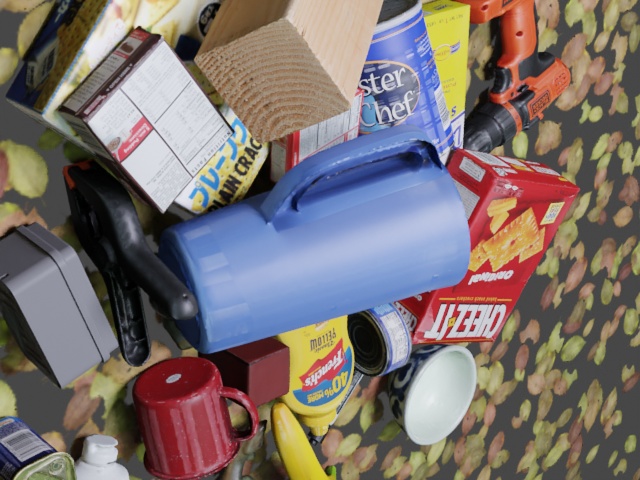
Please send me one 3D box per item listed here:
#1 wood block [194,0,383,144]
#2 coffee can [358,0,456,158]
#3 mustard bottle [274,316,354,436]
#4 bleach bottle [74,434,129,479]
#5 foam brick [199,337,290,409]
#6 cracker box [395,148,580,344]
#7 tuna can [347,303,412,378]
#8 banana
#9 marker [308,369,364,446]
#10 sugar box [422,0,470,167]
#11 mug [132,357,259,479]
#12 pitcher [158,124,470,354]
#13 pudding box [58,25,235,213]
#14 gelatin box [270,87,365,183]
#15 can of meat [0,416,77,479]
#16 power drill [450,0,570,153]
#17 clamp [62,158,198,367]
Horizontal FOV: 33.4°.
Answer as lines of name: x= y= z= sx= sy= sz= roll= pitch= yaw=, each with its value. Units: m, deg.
wood block: x=-0.014 y=-0.185 z=0.849 sx=0.090 sy=0.090 sz=0.206 roll=52 pitch=37 yaw=-31
coffee can: x=0.061 y=-0.145 z=0.996 sx=0.102 sy=0.103 sz=0.140 roll=-33 pitch=118 yaw=-30
mustard bottle: x=-0.009 y=0.121 z=1.095 sx=0.096 sy=0.058 sz=0.192 roll=-26 pitch=125 yaw=-33
bleach bottle: x=-0.228 y=0.297 z=0.957 sx=0.102 sy=0.068 sz=0.251 roll=5 pitch=102 yaw=-45
foam brick: x=-0.072 y=0.119 z=1.018 sx=0.052 sy=0.078 sz=0.051 roll=-17 pitch=118 yaw=-39
cracker box: x=0.176 y=0.013 z=1.188 sx=0.163 sy=0.072 sz=0.214 roll=4 pitch=118 yaw=-45
tuna can: x=0.056 y=0.101 z=1.130 sx=0.033 sy=0.086 sz=0.086 roll=-21 pitch=122 yaw=-35
banana: x=-0.014 y=0.240 z=1.122 sx=0.037 sy=0.070 sz=0.197 roll=-23 pitch=144 yaw=2
marker: x=0.023 y=0.173 z=1.178 sx=0.020 sy=0.020 sz=0.121 roll=40 pitch=79 yaw=-46
sugar box: x=0.108 y=-0.150 z=1.098 sx=0.093 sy=0.048 sz=0.176 roll=-23 pitch=122 yaw=-37
mug: x=-0.113 y=0.160 z=0.975 sx=0.093 sy=0.117 sz=0.081 roll=-63 pitch=147 yaw=-60
pitcher: x=-0.006 y=0.001 z=0.889 sx=0.242 sy=0.145 sz=0.149 roll=-17 pitch=95 yaw=-21
pudding box: x=-0.127 y=-0.089 z=0.801 sx=0.090 sy=0.039 sz=0.113 roll=-51 pitch=138 yaw=-14
gelatin box: x=-0.003 y=-0.093 z=0.935 sx=0.089 sy=0.030 sz=0.073 roll=-34 pitch=146 yaw=-33
can of meat: x=-0.244 y=0.205 z=0.883 sx=0.057 sy=0.084 sz=0.102 roll=-24 pitch=123 yaw=-35
power drill: x=0.193 y=-0.195 z=1.157 sx=0.184 sy=0.057 sz=0.187 roll=-41 pitch=134 yaw=-25
clamp: x=-0.161 y=0.018 z=0.857 sx=0.039 sy=0.171 sz=0.120 roll=-13 pitch=154 yaw=-42
